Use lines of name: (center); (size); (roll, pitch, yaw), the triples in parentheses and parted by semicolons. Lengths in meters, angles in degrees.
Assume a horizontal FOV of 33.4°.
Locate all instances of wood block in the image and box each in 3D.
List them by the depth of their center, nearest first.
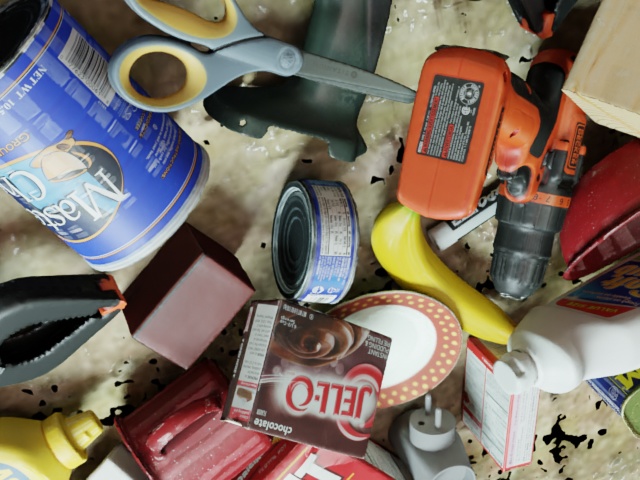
wood block: (0.253, -0.170, 0.707); (0.090, 0.090, 0.206); (18, 96, -59)

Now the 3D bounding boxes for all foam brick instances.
foam brick: (-0.092, 0.038, 0.738); (0.051, 0.053, 0.078); (36, 100, -32)

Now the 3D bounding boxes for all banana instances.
banana: (0.087, 0.026, 0.798); (0.197, 0.070, 0.037); (49, 63, -45)

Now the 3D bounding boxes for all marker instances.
marker: (0.137, -0.031, 0.814); (0.121, 0.020, 0.020); (-33, 123, -3)

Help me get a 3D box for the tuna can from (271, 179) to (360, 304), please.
tuna can: (-0.005, 0.001, 0.734); (0.033, 0.086, 0.086); (3, 115, -22)

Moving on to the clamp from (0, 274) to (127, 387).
clamp: (-0.229, 0.069, 0.685); (0.210, 0.036, 0.164); (-27, 149, -11)

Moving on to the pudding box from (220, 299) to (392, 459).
pudding box: (-0.007, 0.097, 0.745); (0.113, 0.039, 0.090); (22, 76, -36)

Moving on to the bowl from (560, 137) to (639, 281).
bowl: (0.238, -0.035, 0.805); (0.162, 0.055, 0.162); (-29, 163, -10)

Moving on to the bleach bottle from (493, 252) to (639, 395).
bleach bottle: (0.245, 0.061, 0.830); (0.250, 0.103, 0.068); (-22, 119, -25)

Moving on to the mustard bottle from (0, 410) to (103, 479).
mustard bottle: (-0.238, 0.178, 0.749); (0.191, 0.058, 0.096); (-33, 126, -4)

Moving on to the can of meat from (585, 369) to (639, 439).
can of meat: (0.277, 0.104, 0.902); (0.102, 0.084, 0.057); (-40, 123, 1)

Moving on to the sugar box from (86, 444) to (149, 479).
sugar box: (-0.176, 0.248, 0.798); (0.093, 0.048, 0.176); (43, 94, -1)

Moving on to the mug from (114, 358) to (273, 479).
mug: (-0.090, 0.136, 0.761); (0.081, 0.093, 0.117); (-37, 161, -7)

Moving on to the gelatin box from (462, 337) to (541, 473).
gelatin box: (0.147, 0.132, 0.870); (0.030, 0.073, 0.089); (-11, 119, -19)

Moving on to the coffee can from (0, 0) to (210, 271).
coffee can: (-0.148, -0.063, 0.633); (0.103, 0.103, 0.140); (-42, 123, 3)

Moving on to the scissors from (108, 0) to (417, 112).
scissors: (-0.037, -0.093, 0.624); (0.201, 0.016, 0.096); (29, 92, -28)

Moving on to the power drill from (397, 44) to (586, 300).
power drill: (0.122, -0.048, 0.719); (0.187, 0.057, 0.184); (2, 100, -59)

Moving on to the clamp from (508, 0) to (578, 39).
clamp: (0.167, -0.224, 0.715); (0.120, 0.039, 0.171); (-12, 125, -11)

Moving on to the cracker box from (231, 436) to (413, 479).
cracker box: (0.003, 0.241, 0.871); (0.213, 0.072, 0.164); (37, 98, -32)
